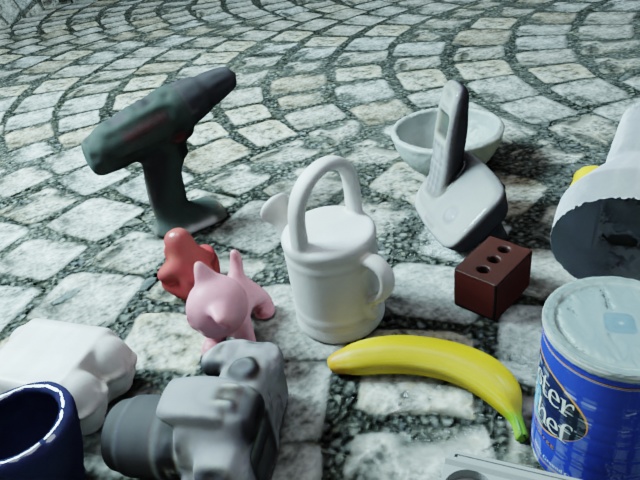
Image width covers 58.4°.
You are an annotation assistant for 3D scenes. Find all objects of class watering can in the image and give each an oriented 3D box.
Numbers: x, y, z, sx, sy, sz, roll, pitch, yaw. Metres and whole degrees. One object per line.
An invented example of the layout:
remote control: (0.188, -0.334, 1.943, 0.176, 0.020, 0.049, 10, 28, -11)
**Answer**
watering can: (0.004, 0.003, 0.598, 0.172, 0.194, 0.101, 8, 38, 24)

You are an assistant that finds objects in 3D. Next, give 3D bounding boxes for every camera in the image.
camera: (-0.107, 0.150, 0.491, 0.136, 0.101, 0.143, -1, 35, 12)

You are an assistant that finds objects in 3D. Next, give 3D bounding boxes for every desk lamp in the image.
desk lamp: (0.287, -0.007, 0.530, 0.117, 0.214, 0.203, 11, 39, 27)

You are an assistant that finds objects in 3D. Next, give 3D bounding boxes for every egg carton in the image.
egg carton: (-0.265, 0.136, 0.577, 0.150, 0.069, 0.107, 3, 36, 18)

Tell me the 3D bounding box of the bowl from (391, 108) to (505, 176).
bowl: (0.193, -0.140, 0.874, 0.167, 0.075, 0.167, -6, 34, 4)

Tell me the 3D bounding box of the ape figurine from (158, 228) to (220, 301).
ape figurine: (-0.162, 0.024, 0.698, 0.078, 0.092, 0.076, -21, 35, -17)

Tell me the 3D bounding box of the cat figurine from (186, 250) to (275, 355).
cat figurine: (-0.099, 0.063, 0.602, 0.067, 0.118, 0.128, -1, 35, 12)

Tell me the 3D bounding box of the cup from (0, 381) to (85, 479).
cup: (-0.242, 0.189, 0.469, 0.091, 0.095, 0.118, 10, 38, 26)

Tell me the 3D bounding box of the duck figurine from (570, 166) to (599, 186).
duck figurine: (0.328, -0.045, 0.693, 0.077, 0.086, 0.104, -2, 34, 10)

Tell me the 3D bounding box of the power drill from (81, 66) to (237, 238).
power drill: (-0.203, -0.116, 0.810, 0.230, 0.209, 0.075, -26, 37, -24)

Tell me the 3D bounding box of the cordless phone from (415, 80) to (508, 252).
cordless phone: (0.173, -0.092, 0.708, 0.094, 0.185, 0.147, -14, 34, -7)
